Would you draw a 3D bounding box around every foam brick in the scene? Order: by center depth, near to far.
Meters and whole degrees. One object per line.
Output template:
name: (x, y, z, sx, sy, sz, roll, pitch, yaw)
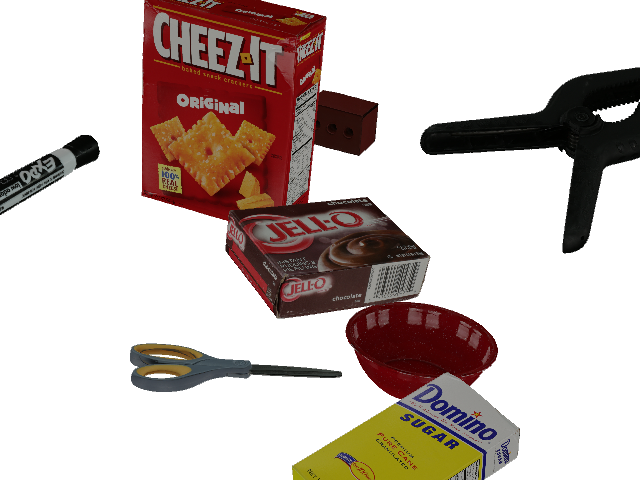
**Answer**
foam brick: (0.024, -0.143, 1.292, 0.078, 0.053, 0.051, 16, 32, 21)

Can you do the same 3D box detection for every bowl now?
bowl: (0.104, 0.126, 1.136, 0.162, 0.055, 0.162, 5, 24, -2)

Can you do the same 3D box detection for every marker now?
marker: (-0.175, -0.038, 0.651, 0.020, 0.020, 0.121, 0, 24, 28)

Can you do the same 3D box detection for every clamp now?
clamp: (0.208, -0.076, 0.841, 0.209, 0.036, 0.165, -26, 50, -19)

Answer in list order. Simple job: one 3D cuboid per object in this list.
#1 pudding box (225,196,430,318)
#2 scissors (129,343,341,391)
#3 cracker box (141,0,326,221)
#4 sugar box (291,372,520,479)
pudding box: (0.003, 0.009, 0.726, 0.113, 0.039, 0.090, -5, 32, -28)
scissors: (-0.087, 0.125, 0.991, 0.202, 0.016, 0.096, 8, 17, 11)
cracker box: (-0.090, -0.126, 1.040, 0.164, 0.214, 0.072, 17, 33, 17)
sugar box: (0.073, 0.186, 0.900, 0.176, 0.048, 0.093, -29, 45, -25)
